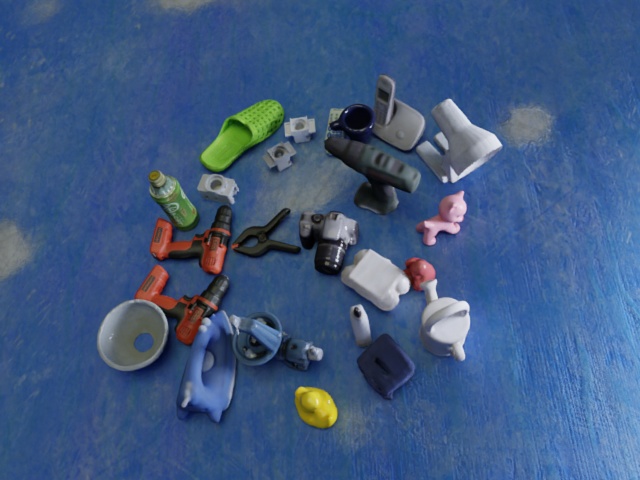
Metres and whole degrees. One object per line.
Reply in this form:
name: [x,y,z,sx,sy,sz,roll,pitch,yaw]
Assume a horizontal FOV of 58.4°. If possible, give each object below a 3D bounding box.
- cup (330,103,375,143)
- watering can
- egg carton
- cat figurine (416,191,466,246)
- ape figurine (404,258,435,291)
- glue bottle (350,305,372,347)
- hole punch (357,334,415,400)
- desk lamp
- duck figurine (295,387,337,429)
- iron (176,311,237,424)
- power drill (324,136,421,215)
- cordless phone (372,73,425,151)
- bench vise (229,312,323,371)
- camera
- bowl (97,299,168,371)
cup: [0.086,-0.287,1.486,0.117,0.095,0.091,-13,64,1]
watering can: [0.257,0.167,1.200,0.101,0.194,0.172,-41,67,-12]
egg carton: [0.129,0.091,1.320,0.150,0.069,0.107,33,73,20]
cat figurine: [0.290,-0.057,1.342,0.128,0.118,0.067,-28,65,-6]
ape figurine: [0.225,0.072,1.304,0.076,0.092,0.078,0,65,8]
glue bottle: [0.084,0.174,1.230,0.037,0.173,0.078,-15,64,0]
hole punch: [0.140,0.271,1.223,0.101,0.091,0.108,-38,66,-10]
desk lamp: [0.322,-0.223,1.361,0.118,0.214,0.203,-33,66,-8]
duck figurine: [-0.012,0.349,1.209,0.104,0.086,0.077,37,75,21]
iron: [-0.253,0.259,1.250,0.118,0.141,0.258,2,66,8]
power drill: [0.123,-0.149,1.354,0.229,0.209,0.076,19,69,15]
cordless phone: [0.193,-0.324,1.439,0.147,0.185,0.094,33,73,20]
bench vise: [-0.101,0.202,1.214,0.207,0.220,0.121,-5,65,5]
camera: [0.012,0.005,1.357,0.143,0.101,0.137,8,67,11]
bowl: [-0.420,0.226,1.323,0.167,0.075,0.167,-3,65,6]
